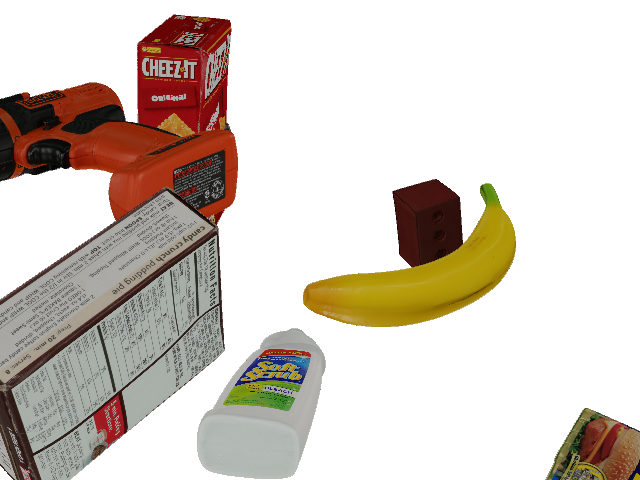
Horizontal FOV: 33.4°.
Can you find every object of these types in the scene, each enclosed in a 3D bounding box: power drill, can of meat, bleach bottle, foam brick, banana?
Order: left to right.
[{"bbox_3d":[-0.164,-0.055,0.720,0.188,0.057,0.184,21,33,32],"label":"power drill"},{"bbox_3d":[-0.052,0.154,1.113,0.102,0.068,0.250,6,20,5],"label":"bleach bottle"},{"bbox_3d":[0.111,-0.014,1.090,0.053,0.078,0.051,-18,31,-16],"label":"foam brick"},{"bbox_3d":[0.077,0.022,0.738,0.197,0.037,0.070,-27,54,-37],"label":"banana"},{"bbox_3d":[0.215,0.179,0.784,0.084,0.057,0.101,23,39,23],"label":"can of meat"}]

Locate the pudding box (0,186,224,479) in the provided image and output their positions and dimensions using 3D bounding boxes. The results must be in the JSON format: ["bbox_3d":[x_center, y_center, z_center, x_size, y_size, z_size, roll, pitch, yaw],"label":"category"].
[{"bbox_3d":[-0.091,0.043,0.447,0.039,0.090,0.113,34,56,25],"label":"pudding box"}]

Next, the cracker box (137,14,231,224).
[{"bbox_3d":[-0.136,-0.110,1.094,0.072,0.214,0.164,5,22,3],"label":"cracker box"}]
